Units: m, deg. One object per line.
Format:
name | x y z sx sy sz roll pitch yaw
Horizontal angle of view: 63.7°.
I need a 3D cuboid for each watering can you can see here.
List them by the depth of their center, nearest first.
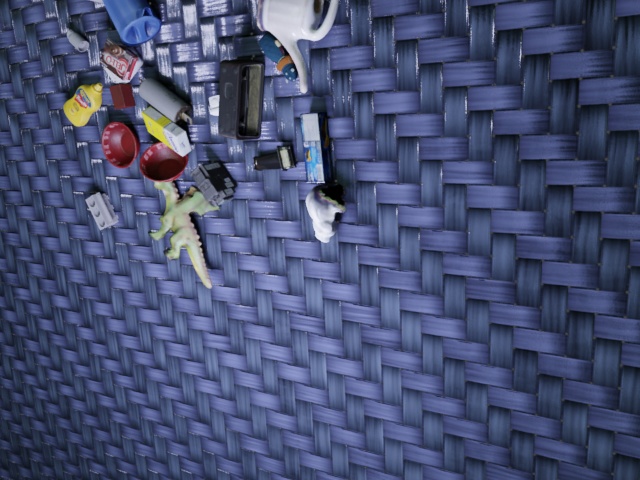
watering can | -0.073 -0.581 1.380 0.225 0.104 0.347 18 93 21

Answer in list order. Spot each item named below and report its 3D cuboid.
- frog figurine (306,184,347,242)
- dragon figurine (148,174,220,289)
frog figurine | 0.005 -0.075 1.483 0.156 0.123 0.140 -60 42 35
dragon figurine | -0.430 -0.060 1.715 0.412 0.123 0.240 46 110 8
